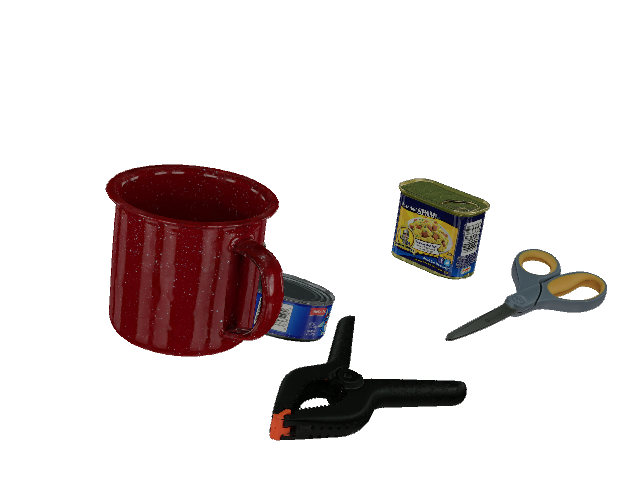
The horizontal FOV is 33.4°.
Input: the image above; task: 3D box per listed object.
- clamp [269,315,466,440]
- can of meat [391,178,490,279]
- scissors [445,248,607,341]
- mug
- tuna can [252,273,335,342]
[{"bbox_3d":[0.035,0.149,1.049,0.165,0.036,0.209,24,31,28],"label":"clamp"},{"bbox_3d":[0.131,-0.012,1.184,0.102,0.084,0.057,25,28,36],"label":"can of meat"},{"bbox_3d":[0.167,0.045,0.947,0.201,0.016,0.096,-7,36,-30],"label":"scissors"},{"bbox_3d":[-0.065,0.015,0.583,0.117,0.081,0.093,24,26,34],"label":"mug"},{"bbox_3d":[-0.034,0.049,0.829,0.086,0.034,0.086,15,9,-3],"label":"tuna can"}]
